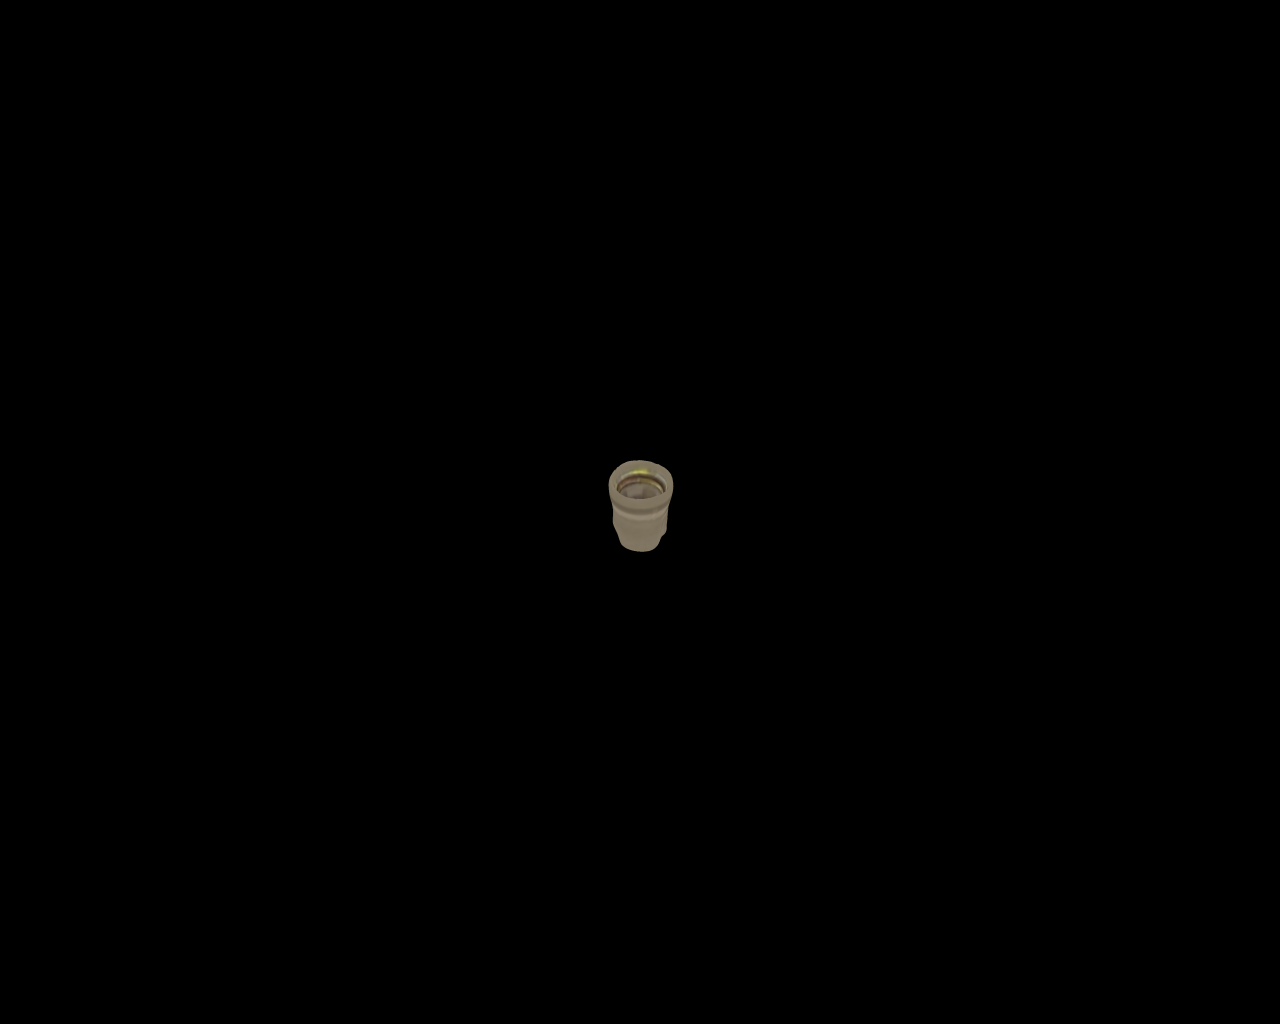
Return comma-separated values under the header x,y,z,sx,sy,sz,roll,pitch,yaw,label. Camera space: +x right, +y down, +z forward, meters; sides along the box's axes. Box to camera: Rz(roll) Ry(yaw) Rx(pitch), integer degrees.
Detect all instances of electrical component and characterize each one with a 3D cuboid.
x,y,z,sx,sy,sz,roll,pitch,yaw,label
0.001,-0.003,0.650,0.040,0.046,0.040,0,40,0,electrical component
